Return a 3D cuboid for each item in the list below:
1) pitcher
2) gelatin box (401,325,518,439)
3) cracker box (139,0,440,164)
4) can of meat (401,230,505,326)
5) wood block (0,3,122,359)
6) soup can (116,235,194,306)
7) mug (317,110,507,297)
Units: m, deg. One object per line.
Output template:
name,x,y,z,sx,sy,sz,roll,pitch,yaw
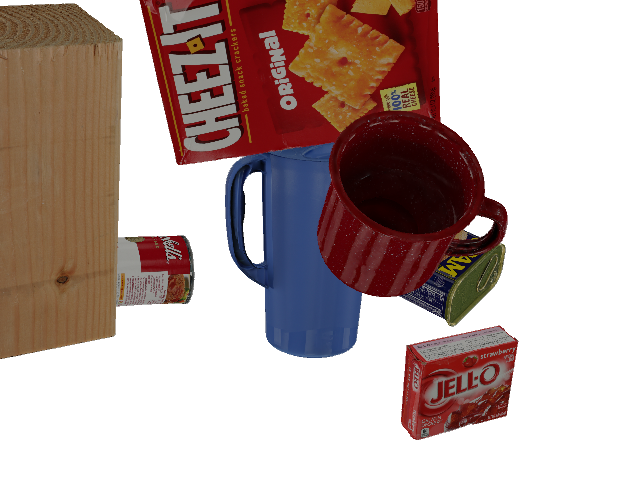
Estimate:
pitcher,-0.016,0.006,1.219,0.149,0.243,0.144,10,18,23
gelatin box,0.109,0.112,0.842,0.089,0.073,0.030,-10,30,-24
cracker box,-0.019,-0.150,0.803,0.213,0.164,0.072,-9,45,-2
can of meat,0.122,0.027,1.065,0.084,0.057,0.101,26,45,28
wood block,-0.186,-0.039,0.688,0.090,0.206,0.090,-10,31,-30
soup can,-0.180,0.030,1.026,0.102,0.068,0.069,-2,1,-24
mug,0.055,-0.016,0.652,0.117,0.093,0.082,10,-33,-6
